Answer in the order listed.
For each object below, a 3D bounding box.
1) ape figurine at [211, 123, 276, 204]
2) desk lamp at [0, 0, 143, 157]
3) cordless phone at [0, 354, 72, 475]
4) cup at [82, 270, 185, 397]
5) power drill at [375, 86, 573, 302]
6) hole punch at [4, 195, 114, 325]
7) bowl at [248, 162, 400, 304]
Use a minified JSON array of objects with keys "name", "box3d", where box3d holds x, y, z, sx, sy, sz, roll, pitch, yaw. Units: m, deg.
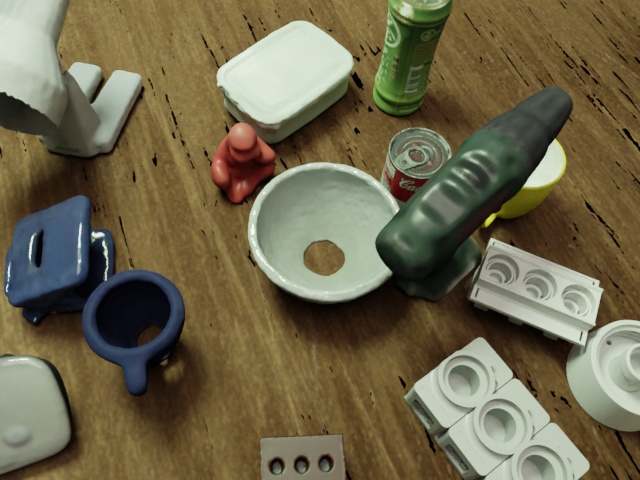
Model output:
[{"name":"ape figurine","box3d":[-0.090,-0.099,0.666,0.078,0.092,0.076,-6,62,-6]},{"name":"desk lamp","box3d":[-0.302,-0.183,0.629,0.118,0.213,0.203,12,62,3]},{"name":"cordless phone","box3d":[-0.302,0.138,0.473,0.148,0.185,0.094,-17,64,-12]},{"name":"cup","box3d":[-0.169,0.099,0.553,0.092,0.095,0.117,-9,63,-8]},{"name":"power drill","box3d":[0.142,-0.029,0.576,0.075,0.208,0.230,42,67,18]},{"name":"hole punch","box3d":[-0.274,0.019,0.592,0.101,0.091,0.108,-7,62,-7]},{"name":"bowl","box3d":[0.006,0.002,0.627,0.167,0.075,0.167,2,62,-3]}]
